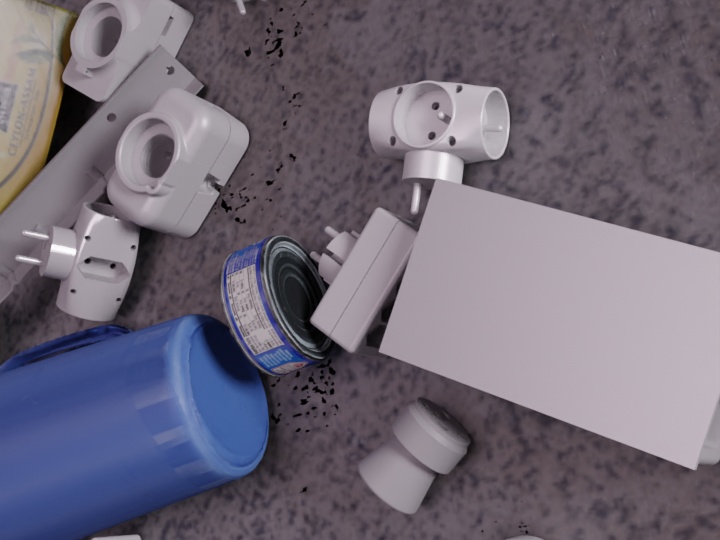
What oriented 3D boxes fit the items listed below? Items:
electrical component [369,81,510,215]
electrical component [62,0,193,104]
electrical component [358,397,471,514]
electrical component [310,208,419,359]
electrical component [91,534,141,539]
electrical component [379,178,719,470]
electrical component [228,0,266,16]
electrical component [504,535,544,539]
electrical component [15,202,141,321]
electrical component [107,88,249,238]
[{"bbox_3d":[0.046,-0.072,0.663,0.077,0.044,0.079,4,83,30],"label":"electrical component"},{"bbox_3d":[-0.176,-0.167,0.800,0.050,0.056,0.089,31,96,30],"label":"electrical component"},{"bbox_3d":[0.032,0.109,0.636,0.045,0.045,0.055,45,103,28],"label":"electrical component"},{"bbox_3d":[0.000,0.000,0.674,0.076,0.047,0.083,35,98,30],"label":"electrical component"},{"bbox_3d":[-0.173,0.235,0.727,0.076,0.047,0.083,-40,64,17],"label":"electrical component"},{"bbox_3d":[0.118,0.027,0.594,0.186,0.060,0.105,18,90,31],"label":"electrical component"},{"bbox_3d":[-0.087,-0.219,0.766,0.077,0.044,0.079,-28,68,22],"label":"electrical component"},{"bbox_3d":[0.084,0.176,0.593,0.055,0.047,0.055,-6,78,29],"label":"electrical component"},{"bbox_3d":[-0.204,-0.010,0.769,0.043,0.079,0.077,39,114,62],"label":"electrical component"},{"bbox_3d":[-0.131,-0.075,0.755,0.054,0.059,0.095,37,99,30],"label":"electrical component"}]
